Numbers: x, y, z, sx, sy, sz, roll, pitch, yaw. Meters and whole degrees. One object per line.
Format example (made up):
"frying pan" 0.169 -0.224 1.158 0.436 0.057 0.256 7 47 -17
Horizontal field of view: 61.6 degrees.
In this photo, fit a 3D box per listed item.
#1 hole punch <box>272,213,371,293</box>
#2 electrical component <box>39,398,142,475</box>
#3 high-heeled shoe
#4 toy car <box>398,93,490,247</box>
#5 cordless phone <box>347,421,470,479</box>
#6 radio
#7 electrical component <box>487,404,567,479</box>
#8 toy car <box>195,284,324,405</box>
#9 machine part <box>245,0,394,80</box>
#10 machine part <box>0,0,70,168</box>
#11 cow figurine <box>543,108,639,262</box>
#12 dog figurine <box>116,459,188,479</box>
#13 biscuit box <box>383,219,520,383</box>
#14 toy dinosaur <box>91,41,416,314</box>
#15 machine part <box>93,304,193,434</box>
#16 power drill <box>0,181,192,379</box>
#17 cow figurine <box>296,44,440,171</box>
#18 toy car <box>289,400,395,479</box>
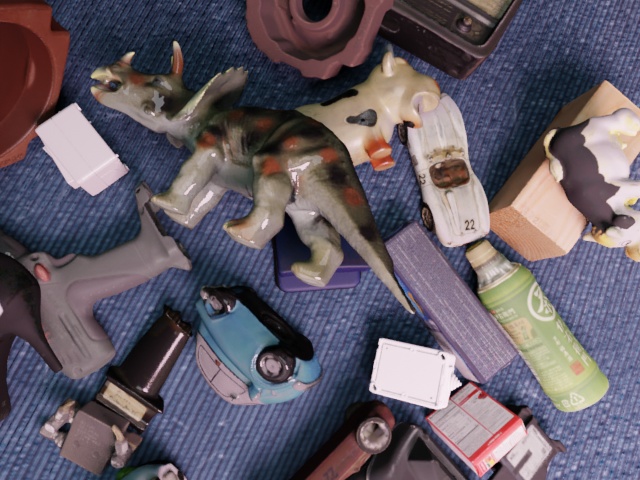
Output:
"hole punch" -0.001 -0.002 0.627 0.142 0.092 0.115 -5 78 -4
"electrical component" -0.245 0.208 0.571 0.102 0.045 0.078 34 100 0
"high-heeled shoe" -0.363 0.123 0.535 0.249 0.086 0.145 -36 93 11
"toy car" 0.154 -0.091 0.674 0.073 0.056 0.201 -14 84 -9
"cordless phone" 0.082 0.312 0.601 0.184 0.089 0.146 -40 98 3
"radio" 0.134 -0.318 0.697 0.230 0.073 0.131 29 78 -1
"electrical component" 0.221 0.258 0.622 0.075 0.048 0.119 46 69 1
"toy car" -0.082 0.125 0.591 0.162 0.109 0.103 40 96 9
"machine part" -0.002 -0.284 0.641 0.180 0.056 0.179 7 110 19
"machine part" -0.363 -0.160 0.532 0.087 0.201 0.201 36 34 4
"cow figurine" 0.311 -0.052 0.589 0.098 0.068 0.167 -12 80 -4
"dog figurine" -0.216 0.352 0.536 0.219 0.108 0.191 -29 87 -8
"biscuit box" 0.146 0.071 0.646 0.063 0.059 0.202 -36 88 -10
"toy dinosaur" -0.053 -0.080 0.560 0.405 0.131 0.192 23 81 19
"machine part" -0.191 0.141 0.602 0.084 0.039 0.139 30 89 7
"power drill" -0.265 0.018 0.593 0.207 0.086 0.232 -32 88 -14
"cow figurine" 0.047 -0.146 0.641 0.195 0.085 0.127 -17 79 10
"toy car" 0.004 0.255 0.584 0.202 0.089 0.053 -43 93 -11
